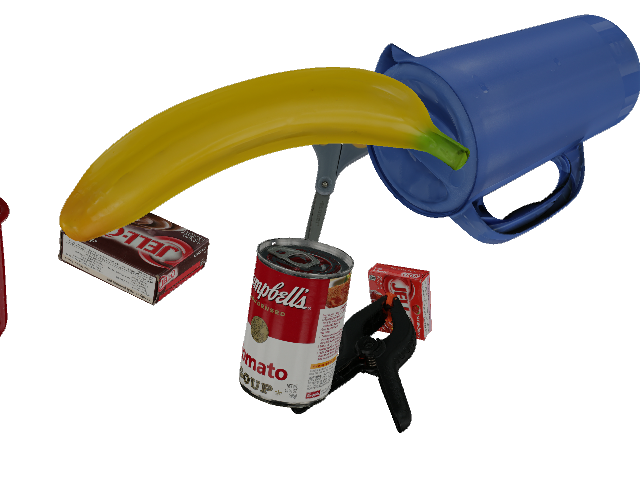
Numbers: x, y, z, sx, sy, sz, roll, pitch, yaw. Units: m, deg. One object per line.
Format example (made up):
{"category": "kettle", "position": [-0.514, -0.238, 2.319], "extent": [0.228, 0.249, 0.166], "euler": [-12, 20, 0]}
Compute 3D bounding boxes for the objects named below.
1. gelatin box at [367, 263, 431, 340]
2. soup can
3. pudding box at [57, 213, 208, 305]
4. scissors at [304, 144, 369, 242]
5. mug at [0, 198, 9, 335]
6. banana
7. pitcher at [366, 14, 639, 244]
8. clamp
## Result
{"category": "gelatin box", "position": [0.100, 0.076, 1.340], "extent": [0.073, 0.089, 0.030], "euler": [10, 31, 27]}
{"category": "soup can", "position": [-0.018, 0.057, 0.750], "extent": [0.068, 0.102, 0.068], "euler": [9, 19, -3]}
{"category": "pudding box", "position": [-0.177, 0.009, 1.012], "extent": [0.114, 0.039, 0.089], "euler": [22, 30, 18]}
{"category": "scissors", "position": [0.024, -0.063, 1.073], "extent": [0.096, 0.202, 0.016], "euler": [-2, -11, 1]}
{"category": "mug", "position": [-0.240, 0.024, 0.636], "extent": [0.093, 0.081, 0.117], "euler": [17, 27, 29]}
{"category": "banana", "position": [-0.030, -0.048, 0.509], "extent": [0.197, 0.037, 0.070], "euler": [-13, 46, -13]}
{"category": "pitcher", "position": [0.170, -0.109, 0.925], "extent": [0.242, 0.149, 0.145], "euler": [-23, 36, -33]}
{"category": "clamp", "position": [0.057, 0.121, 1.060], "extent": [0.120, 0.039, 0.171], "euler": [18, 49, 21]}
